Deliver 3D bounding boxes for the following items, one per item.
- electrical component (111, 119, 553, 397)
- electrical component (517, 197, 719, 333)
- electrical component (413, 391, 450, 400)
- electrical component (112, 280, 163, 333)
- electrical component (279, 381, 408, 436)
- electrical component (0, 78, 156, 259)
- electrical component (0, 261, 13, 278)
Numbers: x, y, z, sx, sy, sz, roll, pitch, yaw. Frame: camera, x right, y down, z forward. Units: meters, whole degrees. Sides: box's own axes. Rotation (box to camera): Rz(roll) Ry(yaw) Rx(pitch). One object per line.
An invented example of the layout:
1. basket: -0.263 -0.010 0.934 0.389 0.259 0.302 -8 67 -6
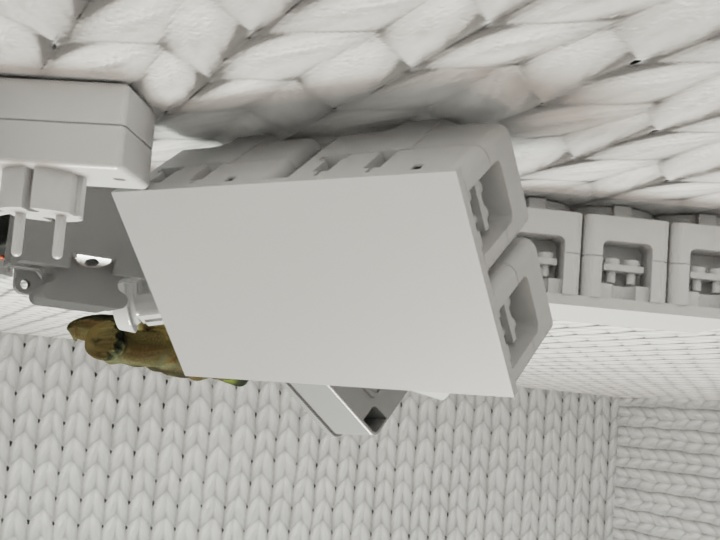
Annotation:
1. electrical component: -0.013 -0.006 0.506 0.186 0.105 0.060 0 -151 33
2. electrical component: 0.147 -0.002 0.647 0.150 0.061 0.089 5 172 -3
3. electrical component: 0.070 0.083 1.172 0.060 0.108 0.108 12 171 -9
4. electrical component: -0.146 0.014 0.765 0.057 0.058 0.078 -7 169 -4
5. electrical component: -0.009 0.033 0.689 0.056 0.108 0.108 -9 126 53
6. electrical component: -0.141 -0.043 0.483 0.083 0.075 0.047 4 173 5
7. electrical component: -0.342 -0.012 0.946 0.055 0.048 0.066 -5 170 15
